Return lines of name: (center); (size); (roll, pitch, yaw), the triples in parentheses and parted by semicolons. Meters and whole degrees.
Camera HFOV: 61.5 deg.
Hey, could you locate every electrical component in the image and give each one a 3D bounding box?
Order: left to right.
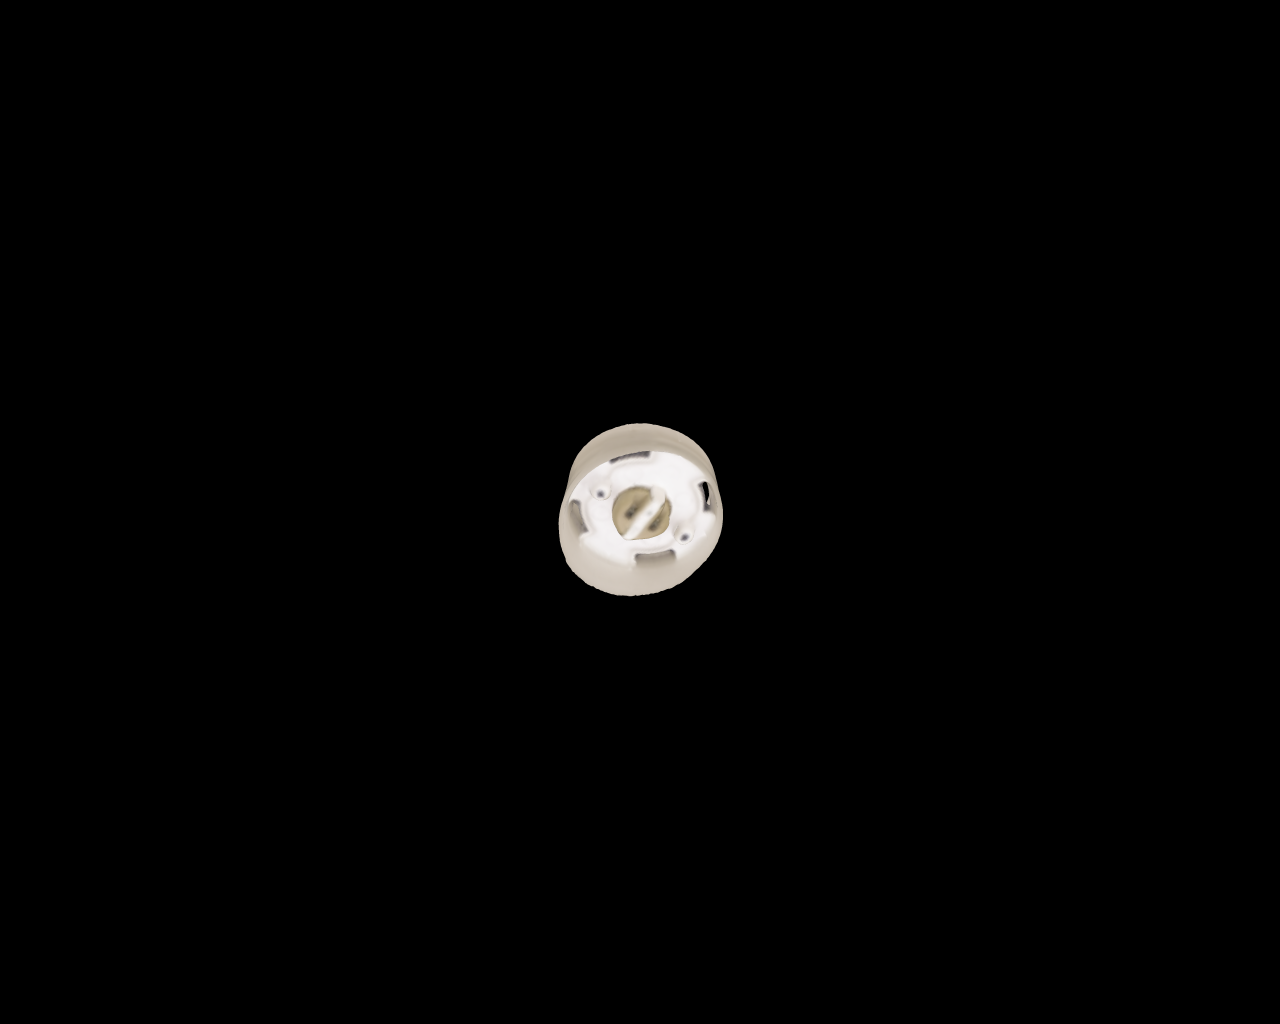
electrical component: (0.001, -0.003, 0.650); (0.099, 0.099, 0.064); (0, 39, 0)
